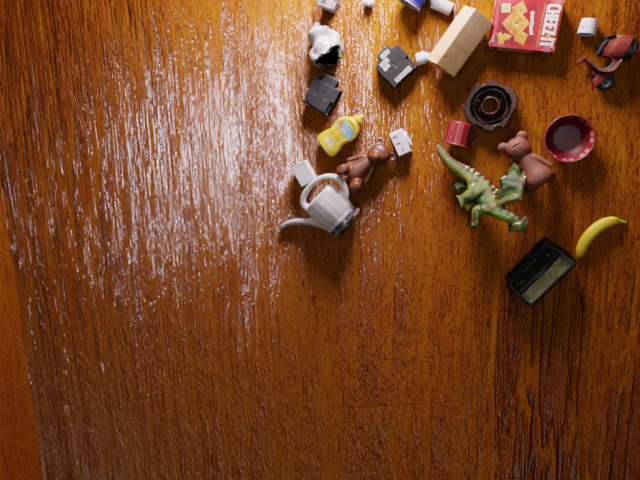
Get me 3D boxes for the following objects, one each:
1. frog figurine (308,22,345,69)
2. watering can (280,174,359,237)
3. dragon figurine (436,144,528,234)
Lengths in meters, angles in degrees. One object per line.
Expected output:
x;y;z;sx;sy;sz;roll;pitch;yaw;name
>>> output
0.011;-0.706;1.870;0.135;0.122;0.162;-48;51;27;frog figurine
0.006;-0.100;1.985;0.224;0.106;0.341;43;122;2;watering can
0.588;-0.187;1.781;0.240;0.124;0.408;-24;97;27;dragon figurine
